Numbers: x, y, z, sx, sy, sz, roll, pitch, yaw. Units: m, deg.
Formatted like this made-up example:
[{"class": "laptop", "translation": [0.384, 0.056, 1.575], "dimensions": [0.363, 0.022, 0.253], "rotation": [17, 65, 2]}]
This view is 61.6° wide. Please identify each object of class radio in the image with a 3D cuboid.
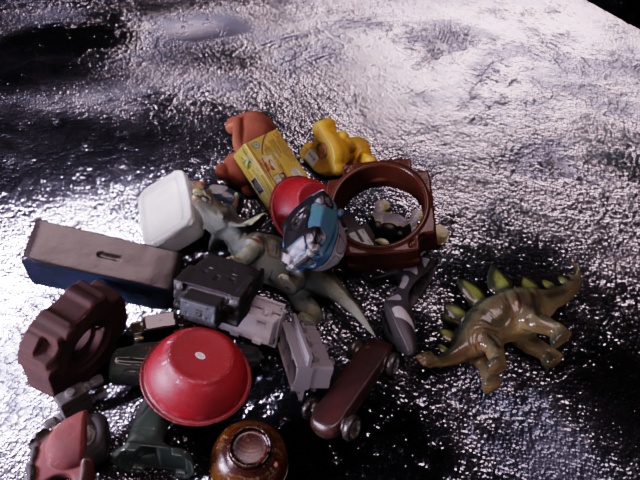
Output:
[{"class": "radio", "translation": [-0.352, 0.047, 0.883], "dimensions": [0.229, 0.131, 0.073], "rotation": [16, 64, -17]}]

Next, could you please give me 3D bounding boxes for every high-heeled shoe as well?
[{"class": "high-heeled shoe", "translation": [0.179, 0.113, 0.970], "dimensions": [0.145, 0.086, 0.249], "rotation": [-9, 35, -7]}]

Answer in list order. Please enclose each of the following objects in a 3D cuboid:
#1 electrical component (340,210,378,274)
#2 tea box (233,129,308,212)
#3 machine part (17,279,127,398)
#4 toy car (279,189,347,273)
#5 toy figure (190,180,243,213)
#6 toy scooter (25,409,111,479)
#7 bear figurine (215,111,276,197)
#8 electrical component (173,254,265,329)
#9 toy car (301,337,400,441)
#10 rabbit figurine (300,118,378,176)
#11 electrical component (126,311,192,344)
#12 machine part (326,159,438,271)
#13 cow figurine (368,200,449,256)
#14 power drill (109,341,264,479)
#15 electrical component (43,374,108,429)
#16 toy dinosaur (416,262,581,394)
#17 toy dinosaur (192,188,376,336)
[{"class": "electrical component", "translation": [0.070, 0.001, 1.085], "dimensions": [0.075, 0.047, 0.119], "rotation": [-23, 65, -29]}, {"class": "tea box", "translation": [-0.094, -0.138, 1.148], "dimensions": [0.098, 0.068, 0.169], "rotation": [-32, 90, -35]}, {"class": "machine part", "translation": [-0.358, 0.147, 0.797], "dimensions": [0.056, 0.179, 0.179], "rotation": [25, 46, 10]}, {"class": "toy car", "translation": [-0.002, -0.003, 0.916], "dimensions": [0.103, 0.109, 0.162], "rotation": [37, 32, -25]}, {"class": "toy figure", "translation": [-0.243, -0.096, 1.146], "dimensions": [0.155, 0.057, 0.064], "rotation": [15, 7, 8]}, {"class": "toy scooter", "translation": [-0.345, 0.314, 0.695], "dimensions": [0.135, 0.075, 0.184], "rotation": [-5, 50, -13]}, {"class": "bear figurine", "translation": [-0.175, -0.193, 1.234], "dimensions": [0.120, 0.132, 0.196], "rotation": [29, 71, -26]}, {"class": "electrical component", "translation": [-0.162, 0.081, 0.847], "dimensions": [0.115, 0.058, 0.134], "rotation": [12, 27, 10]}, {"class": "toy car", "translation": [0.055, 0.234, 0.857], "dimensions": [0.089, 0.053, 0.202], "rotation": [11, 38, 32]}, {"class": "rabbit figurine", "translation": [0.066, -0.210, 1.278], "dimensions": [0.162, 0.121, 0.173], "rotation": [42, 34, 25]}, {"class": "electrical component", "translation": [-0.263, 0.146, 0.882], "dimensions": [0.102, 0.078, 0.045], "rotation": [-6, 70, -23]}, {"class": "machine part", "translation": [0.114, -0.049, 1.014], "dimensions": [0.202, 0.087, 0.201], "rotation": [-4, 63, 8]}, {"class": "cow figurine", "translation": [0.180, -0.015, 1.123], "dimensions": [0.167, 0.068, 0.098], "rotation": [18, 50, 14]}, {"class": "power drill", "translation": [-0.205, 0.235, 0.795], "dimensions": [0.232, 0.085, 0.207], "rotation": [6, 48, -5]}, {"class": "electrical component", "translation": [-0.356, 0.235, 0.778], "dimensions": [0.094, 0.063, 0.021], "rotation": [-30, 57, -32]}, {"class": "toy dinosaur", "translation": [0.352, 0.137, 0.974], "dimensions": [0.471, 0.105, 0.199], "rotation": [-12, 44, -27]}, {"class": "toy dinosaur", "translation": [-0.069, 0.045, 0.991], "dimensions": [0.405, 0.131, 0.192], "rotation": [26, 40, 5]}]
